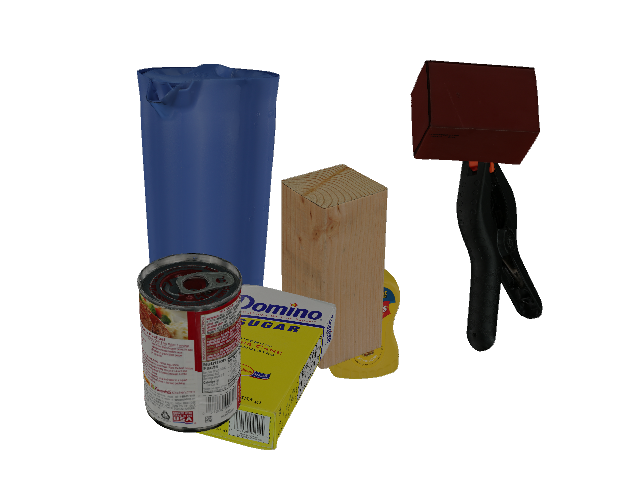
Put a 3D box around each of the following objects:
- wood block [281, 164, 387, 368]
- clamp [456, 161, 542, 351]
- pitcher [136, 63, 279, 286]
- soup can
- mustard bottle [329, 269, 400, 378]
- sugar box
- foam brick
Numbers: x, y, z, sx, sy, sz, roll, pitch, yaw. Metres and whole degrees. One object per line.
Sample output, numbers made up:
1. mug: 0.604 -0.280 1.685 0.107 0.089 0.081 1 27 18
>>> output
1. wood block: 0.013 0.030 1.230 0.090 0.206 0.090 -17 32 -30
2. clamp: 0.148 0.011 0.938 0.039 0.171 0.120 -11 14 31
3. pitcher: -0.103 -0.049 1.035 0.149 0.243 0.145 -2 15 -16
4. soup can: -0.086 0.069 0.716 0.068 0.102 0.068 2 29 -1
5. mustard bottle: 0.059 0.090 1.438 0.096 0.192 0.058 -3 21 -8
6. sugar box: -0.054 0.102 0.910 0.093 0.048 0.176 12 32 11
7. foam brick: 0.105 -0.087 0.733 0.078 0.051 0.053 3 -21 -7
